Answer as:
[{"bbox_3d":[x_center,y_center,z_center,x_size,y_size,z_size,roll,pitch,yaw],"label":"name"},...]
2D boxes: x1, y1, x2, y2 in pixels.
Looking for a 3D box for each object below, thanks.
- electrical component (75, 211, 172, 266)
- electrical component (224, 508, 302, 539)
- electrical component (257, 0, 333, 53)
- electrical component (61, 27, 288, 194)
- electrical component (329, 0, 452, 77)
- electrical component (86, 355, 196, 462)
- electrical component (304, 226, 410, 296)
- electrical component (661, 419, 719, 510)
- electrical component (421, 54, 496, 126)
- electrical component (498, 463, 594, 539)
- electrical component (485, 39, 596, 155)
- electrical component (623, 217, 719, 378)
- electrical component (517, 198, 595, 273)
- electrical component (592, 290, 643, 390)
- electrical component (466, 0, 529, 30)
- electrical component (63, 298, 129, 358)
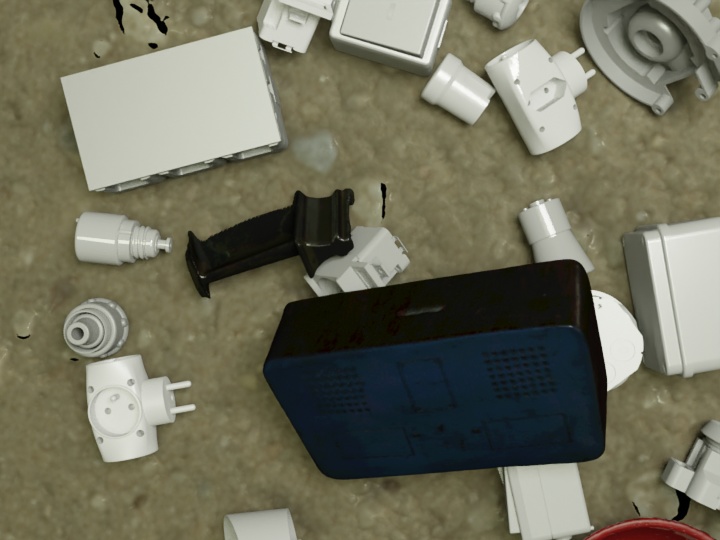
[{"bbox_3d":[-0.188,-0.023,0.847,0.078,0.040,0.040,6,92,3],"label":"electrical component"},{"bbox_3d":[-0.072,0.232,0.822,0.064,0.099,0.099,-12,91,-3],"label":"electrical component"},{"bbox_3d":[-0.049,-0.204,0.818,0.042,0.081,0.063,15,122,-19],"label":"electrical component"},{"bbox_3d":[-0.140,-0.120,0.830,0.150,0.062,0.089,-14,91,4],"label":"electrical component"},{"bbox_3d":[0.017,-0.193,0.820,0.096,0.061,0.061,17,92,3],"label":"electrical component"},{"bbox_3d":[-0.170,0.105,0.847,0.079,0.044,0.077,-10,91,3],"label":"electrical component"},{"bbox_3d":[0.000,0.000,0.821,0.063,0.081,0.042,-49,119,-22],"label":"electrical component"},{"bbox_3d":[0.279,0.151,0.818,0.078,0.058,0.057,24,96,2],"label":"electrical component"},{"bbox_3d":[0.076,-0.138,0.830,0.046,0.040,0.040,33,93,-4],"label":"electrical component"},{"bbox_3d":[0.138,0.166,0.823,0.061,0.062,0.096,-12,91,3],"label":"electrical component"},{"bbox_3d":[0.146,-0.141,0.821,0.079,0.043,0.077,-34,104,-15],"label":"electrical component"},{"bbox_3d":[0.241,0.020,0.806,0.057,0.078,0.113,-10,91,0],"label":"electrical component"},{"bbox_3d":[0.148,-0.022,0.828,0.044,0.044,0.065,-22,86,4],"label":"electrical component"},{"bbox_3d":[0.175,0.056,0.823,0.080,0.051,0.080,0,92,3],"label":"electrical component"},{"bbox_3d":[0.099,-0.217,0.824,0.062,0.048,0.048,31,93,9],"label":"electrical component"},{"bbox_3d":[-0.211,0.047,0.839,0.048,0.062,0.048,0,92,3],"label":"electrical component"}]
